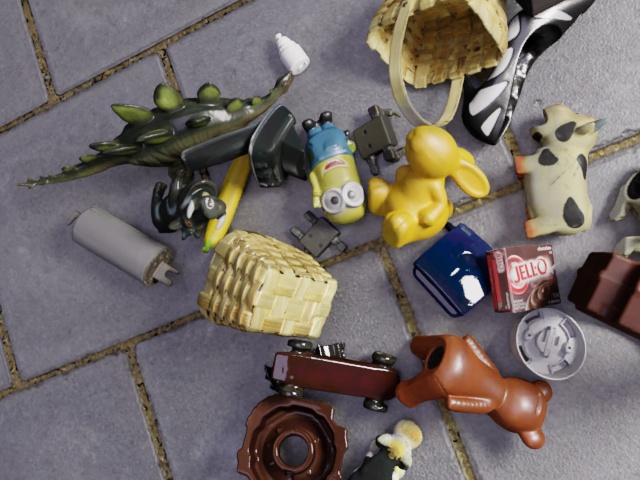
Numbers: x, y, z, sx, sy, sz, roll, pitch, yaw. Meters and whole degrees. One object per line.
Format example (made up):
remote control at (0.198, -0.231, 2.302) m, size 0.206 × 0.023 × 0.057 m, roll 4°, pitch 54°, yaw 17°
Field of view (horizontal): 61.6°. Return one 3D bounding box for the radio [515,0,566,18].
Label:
radio at (0.277, -0.425, 0.755) m, size 0.073 × 0.131 × 0.230 m, roll -25°, pitch 49°, yaw 14°

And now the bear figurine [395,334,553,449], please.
bear figurine at (0.232, 0.219, 0.788) m, size 0.196 × 0.132 × 0.120 m, roll 32°, pitch 58°, yaw -14°

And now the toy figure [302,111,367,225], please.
toy figure at (0.026, -0.113, 0.866) m, size 0.082 × 0.089 × 0.180 m, roll -26°, pitch 71°, yaw 26°

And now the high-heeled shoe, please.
high-heeled shoe at (0.317, -0.253, 0.795) m, size 0.249 × 0.086 × 0.145 m, roll -30°, pitch 73°, yaw 21°

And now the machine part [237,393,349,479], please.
machine part at (-0.040, 0.329, 0.838) m, size 0.179 × 0.056 × 0.179 m, roll -2°, pitch 64°, yaw 3°

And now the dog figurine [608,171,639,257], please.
dog figurine at (0.518, -0.012, 0.739) m, size 0.190 × 0.121 × 0.172 m, roll 22°, pitch 73°, yaw -11°

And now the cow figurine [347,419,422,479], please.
cow figurine at (0.088, 0.346, 0.810) m, size 0.068 × 0.098 × 0.167 m, roll 34°, pitch 95°, yaw 20°

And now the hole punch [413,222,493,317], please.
hole punch at (0.210, 0.045, 0.805) m, size 0.116 × 0.092 × 0.142 m, roll -43°, pitch 74°, yaw 4°

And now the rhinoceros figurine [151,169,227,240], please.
rhinoceros figurine at (-0.221, -0.053, 0.883) m, size 0.190 × 0.073 × 0.112 m, roll -7°, pitch 62°, yaw 47°

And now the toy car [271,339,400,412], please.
toy car at (0.025, 0.208, 0.830) m, size 0.202 × 0.053 × 0.089 m, roll 10°, pitch 86°, yaw -9°

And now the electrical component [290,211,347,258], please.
electrical component at (-0.002, -0.003, 0.894) m, size 0.094 × 0.021 × 0.063 m, roll 43°, pitch 97°, yaw 12°

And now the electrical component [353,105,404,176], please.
electrical component at (0.100, -0.165, 0.870) m, size 0.078 × 0.045 × 0.102 m, roll -33°, pitch 75°, yaw 39°

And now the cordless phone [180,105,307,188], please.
cordless phone at (-0.118, -0.126, 0.849) m, size 0.184 × 0.146 × 0.089 m, roll -18°, pitch 72°, yaw -5°

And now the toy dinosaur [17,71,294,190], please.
toy dinosaur at (-0.257, -0.169, 0.881) m, size 0.472 × 0.198 × 0.105 m, roll -25°, pitch 78°, yaw 10°

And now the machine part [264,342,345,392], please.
machine part at (-0.021, 0.214, 0.874) m, size 0.139 × 0.039 × 0.084 m, roll -11°, pitch 89°, yaw 4°

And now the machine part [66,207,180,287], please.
machine part at (-0.351, 0.010, 0.954) m, size 0.243 × 0.079 × 0.079 m, roll 28°, pitch 94°, yaw 16°

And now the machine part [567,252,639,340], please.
machine part at (0.434, 0.093, 0.685) m, size 0.202 × 0.201 × 0.087 m, roll 25°, pitch 95°, yaw 14°

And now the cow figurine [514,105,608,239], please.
cow figurine at (0.351, -0.102, 0.780) m, size 0.127 × 0.085 × 0.195 m, roll -7°, pitch 82°, yaw 20°

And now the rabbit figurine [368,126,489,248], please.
rabbit figurine at (0.159, -0.085, 0.777) m, size 0.162 × 0.173 × 0.122 m, roll -3°, pitch 41°, yaw -7°
